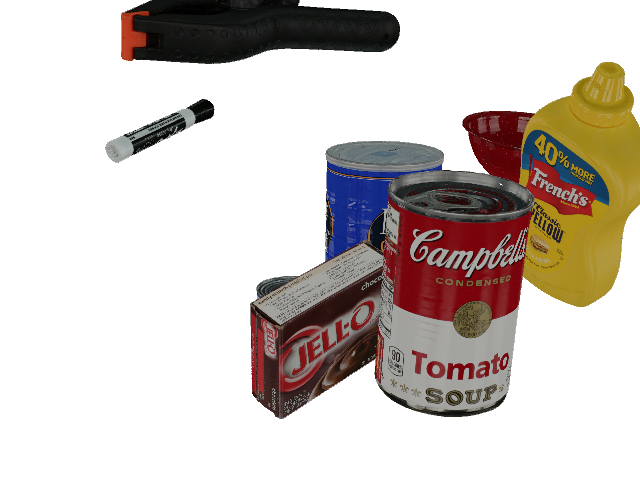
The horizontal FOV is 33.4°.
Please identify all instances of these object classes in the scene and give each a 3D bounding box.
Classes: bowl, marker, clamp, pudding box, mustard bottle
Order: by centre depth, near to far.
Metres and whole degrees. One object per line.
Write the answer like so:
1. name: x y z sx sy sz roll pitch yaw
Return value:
1. clamp: -0.050 -0.139 0.669 0.171 0.039 0.120 -7 22 -27
2. pudding box: 0.002 0.062 0.761 0.113 0.090 0.039 -30 49 -33
3. mustard bottle: 0.185 -0.045 0.763 0.058 0.192 0.096 -26 53 -27
4. marker: -0.137 -0.098 0.934 0.020 0.020 0.120 0 24 42
5. bowl: 0.238 -0.100 1.216 0.162 0.055 0.162 5 22 -2

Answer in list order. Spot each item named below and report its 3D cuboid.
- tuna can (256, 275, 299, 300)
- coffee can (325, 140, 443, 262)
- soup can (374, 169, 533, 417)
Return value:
1. tuna can: -0.025 0.066 1.122 0.086 0.034 0.086 2 17 -1
2. coffee can: 0.055 -0.010 0.944 0.103 0.140 0.103 1 16 0
3. soup can: 0.062 0.024 0.513 0.068 0.102 0.068 3 20 -1
